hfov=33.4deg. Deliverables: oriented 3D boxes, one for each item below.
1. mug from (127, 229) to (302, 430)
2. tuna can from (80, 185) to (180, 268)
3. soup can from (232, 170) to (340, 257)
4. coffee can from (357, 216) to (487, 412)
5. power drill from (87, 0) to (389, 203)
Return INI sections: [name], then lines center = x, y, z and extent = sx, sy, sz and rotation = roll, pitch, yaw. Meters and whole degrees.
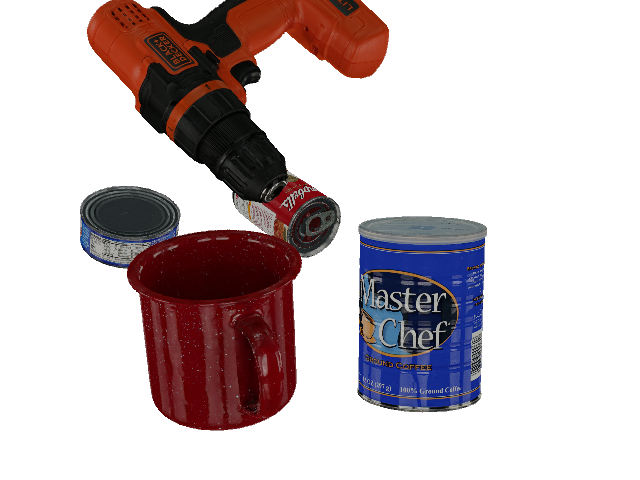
[mug]
center = -0.049, 0.053, 0.572
extent = 0.093, 0.081, 0.117
rotation = -15, 27, -26
[tuna can]
center = -0.166, -0.012, 0.928
extent = 0.086, 0.034, 0.086
rotation = 7, 32, -4
[soup can]
center = -0.036, -0.035, 1.111
extent = 0.068, 0.068, 0.102
rotation = 0, 26, -43
[coffee can]
center = 0.081, 0.056, 0.867
extent = 0.103, 0.140, 0.103
rotation = 0, 9, 0
[power drill]
center = -0.041, -0.122, 0.746
extent = 0.187, 0.184, 0.057
rotation = -30, -21, -36
